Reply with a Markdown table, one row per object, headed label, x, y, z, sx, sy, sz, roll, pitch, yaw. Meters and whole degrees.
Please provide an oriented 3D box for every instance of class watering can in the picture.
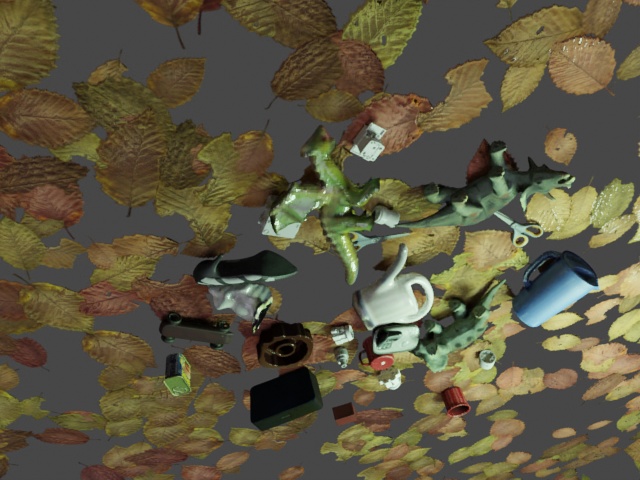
| label | x | y | z | sx | sy | sz | roll | pitch | yaw |
| --- | --- | --- | --- | --- | --- | --- | --- | --- | --- |
| watering can | 0.191 | 0.142 | 1.426 | 0.224 | 0.106 | 0.340 | -22 | -45 | 8 |

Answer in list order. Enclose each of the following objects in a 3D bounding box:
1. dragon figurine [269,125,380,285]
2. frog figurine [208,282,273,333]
| label | x | y | z | sx | sy | sz | roll | pitch | yaw |
| --- | --- | --- | --- | --- | --- | --- | --- | --- | --- |
| dragon figurine | 0.004 | -0.059 | 1.176 | 0.243 | 0.402 | 0.124 | 2 | 28 | -12 |
| frog figurine | -0.211 | 0.150 | 1.359 | 0.160 | 0.125 | 0.134 | 30 | -24 | 11 |
